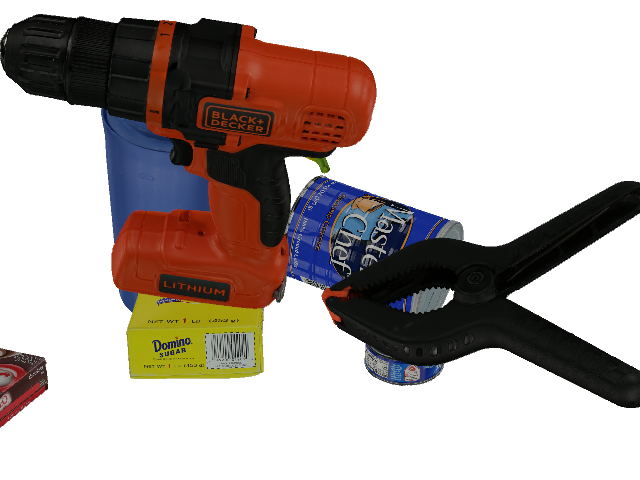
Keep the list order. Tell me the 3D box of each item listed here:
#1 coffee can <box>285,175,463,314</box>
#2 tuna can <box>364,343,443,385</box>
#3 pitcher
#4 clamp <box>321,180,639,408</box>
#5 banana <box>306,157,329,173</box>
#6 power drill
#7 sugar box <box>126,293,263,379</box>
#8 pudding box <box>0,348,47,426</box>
[{"bbox_3d":[0.048,0.010,0.985,0.140,0.103,0.102,20,7,21],"label":"coffee can"},{"bbox_3d":[0.090,0.117,1.146,0.086,0.034,0.086,-1,29,0],"label":"tuna can"},{"bbox_3d":[-0.141,-0.030,1.069,0.144,0.243,0.149,-8,42,-17],"label":"pitcher"},{"bbox_3d":[0.106,0.027,0.659,0.210,0.164,0.036,0,-44,26],"label":"clamp"},{"bbox_3d":[-0.076,-0.124,1.319,0.198,0.037,0.069,6,39,16],"label":"banana"},{"bbox_3d":[-0.075,-0.039,0.578,0.184,0.057,0.188,9,-36,-4],"label":"power drill"},{"bbox_3d":[-0.088,0.043,0.804,0.093,0.048,0.176,-1,24,-2],"label":"sugar box"},{"bbox_3d":[-0.317,0.130,0.960,0.114,0.039,0.090,7,22,20],"label":"pudding box"}]
